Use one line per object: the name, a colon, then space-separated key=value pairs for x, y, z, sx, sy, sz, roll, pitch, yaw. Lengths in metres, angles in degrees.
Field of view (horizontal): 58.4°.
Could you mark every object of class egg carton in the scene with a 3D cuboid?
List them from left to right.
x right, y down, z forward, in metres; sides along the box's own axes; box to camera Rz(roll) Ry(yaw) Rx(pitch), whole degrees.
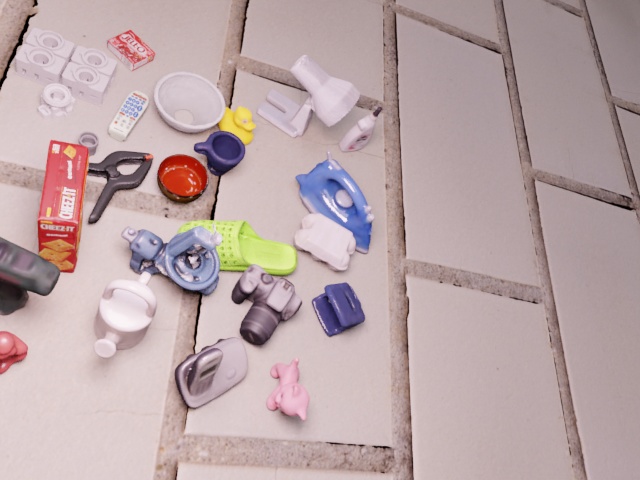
egg carton: x=0.013 y=0.005 z=1.367 sx=0.150 sy=0.069 sz=0.107 roll=30 pitch=55 yaw=-10

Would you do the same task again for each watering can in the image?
watering can: x=-0.350 y=0.131 z=1.039 sx=0.101 sy=0.193 sz=0.173 roll=8 pitch=61 yaw=-23

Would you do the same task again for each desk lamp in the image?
desk lamp: x=-0.028 y=-0.356 z=1.451 sx=0.203 sy=0.213 sz=0.118 roll=31 pitch=54 yaw=-8

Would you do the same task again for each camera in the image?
camera: x=-0.123 y=0.140 z=1.207 sx=0.143 sy=0.100 sz=0.137 roll=35 pitch=54 yaw=-6

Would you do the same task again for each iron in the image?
iron: x=0.063 y=-0.095 z=1.401 sx=0.119 sy=0.141 sz=0.258 roll=-36 pitch=83 yaw=-36

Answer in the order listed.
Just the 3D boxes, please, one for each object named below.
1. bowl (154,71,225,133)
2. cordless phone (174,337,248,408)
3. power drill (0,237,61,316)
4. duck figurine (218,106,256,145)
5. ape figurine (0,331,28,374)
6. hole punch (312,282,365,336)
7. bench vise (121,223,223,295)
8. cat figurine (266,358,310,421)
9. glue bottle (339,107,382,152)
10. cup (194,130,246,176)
bowl: x=-0.316 y=-0.316 z=1.371 sx=0.168 sy=0.074 sz=0.167 roll=12 pitch=59 yaw=-21
cordless phone: x=-0.189 y=0.232 z=1.072 sx=0.148 sy=0.184 sz=0.094 roll=-30 pitch=79 yaw=-35
power drill: x=-0.562 y=0.048 z=0.968 sx=0.230 sy=0.208 sz=0.075 roll=22 pitch=56 yaw=-15
duck figurine: x=-0.200 y=-0.296 z=1.411 sx=0.104 sy=0.086 sz=0.078 roll=44 pitch=54 yaw=1
ape figurine: x=-0.541 y=0.186 z=0.977 sx=0.078 sy=0.092 sz=0.076 roll=2 pitch=63 yaw=-26
hole punch: x=0.050 y=0.148 z=1.295 sx=0.101 sy=0.091 sz=0.108 roll=-17 pitch=73 yaw=-32
bench vise: x=-0.280 y=0.028 z=1.114 sx=0.208 sy=0.219 sz=0.121 roll=10 pitch=60 yaw=-22
cat figurine: x=-0.056 y=0.299 z=1.144 sx=0.067 sy=0.117 sz=0.128 roll=15 pitch=58 yaw=-19
glue bottle: x=0.118 y=-0.297 z=1.517 sx=0.078 sy=0.173 sz=0.037 roll=-20 pitch=74 yaw=-33
cup: x=-0.241 y=-0.193 z=1.330 sx=0.118 sy=0.094 sz=0.091 roll=-1 pitch=64 yaw=-27
